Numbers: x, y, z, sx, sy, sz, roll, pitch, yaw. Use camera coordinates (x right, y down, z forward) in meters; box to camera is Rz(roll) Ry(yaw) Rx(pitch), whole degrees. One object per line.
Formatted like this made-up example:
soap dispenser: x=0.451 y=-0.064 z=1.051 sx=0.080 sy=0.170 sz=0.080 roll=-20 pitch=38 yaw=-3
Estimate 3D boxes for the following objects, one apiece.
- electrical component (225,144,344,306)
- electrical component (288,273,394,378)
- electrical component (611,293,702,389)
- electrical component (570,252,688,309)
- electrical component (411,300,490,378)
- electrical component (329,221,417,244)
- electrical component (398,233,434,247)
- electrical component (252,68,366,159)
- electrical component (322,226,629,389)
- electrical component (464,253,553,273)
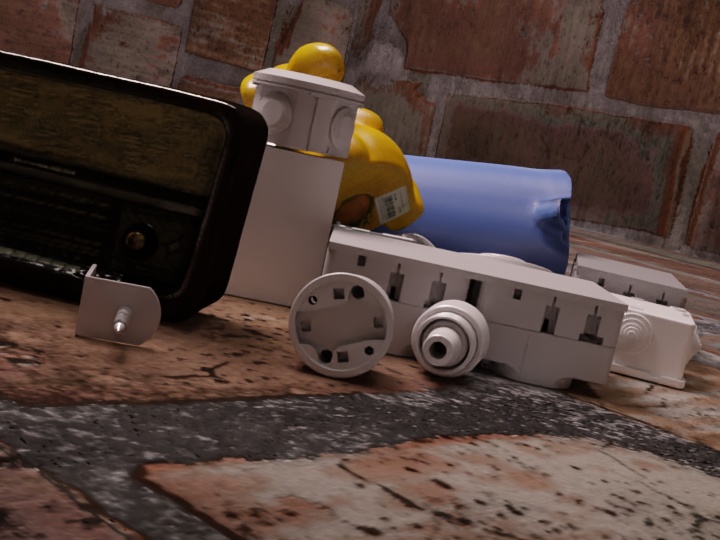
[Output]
electrical component: x=-0.115 y=-0.045 z=0.761 sx=0.186 sy=0.105 sz=0.060 roll=11 pitch=7 yaw=-7
electrical component: x=-0.008 y=0.028 z=0.584 sx=0.055 sy=0.055 sz=0.047 roll=13 pitch=4 yaw=5
electrical component: x=0.201 y=0.047 z=0.801 sx=0.100 sy=0.048 sz=0.100 roll=14 pitch=7 yaw=13
electrical component: x=0.223 y=0.029 z=0.925 sx=0.089 sy=0.061 sz=0.150 roll=14 pitch=7 yaw=10
electrical component: x=0.050 y=0.041 z=0.620 sx=0.043 sy=0.043 sz=0.062 roll=14 pitch=9 yaw=13
electrical component: x=0.000 y=0.000 z=0.810 sx=0.062 sy=0.061 sz=0.096 roll=11 pitch=-1 yaw=-8
electrical component: x=0.043 y=-0.004 z=0.916 sx=0.055 sy=0.055 sz=0.047 roll=13 pitch=4 yaw=8
electrical component: x=-0.039 y=-0.110 z=0.758 sx=0.080 sy=0.051 sz=0.080 roll=12 pitch=7 yaw=-1
electrical component: x=0.066 y=0.024 z=0.706 sx=0.186 sy=0.060 sz=0.105 roll=12 pitch=7 yaw=-1
electrical component: x=0.113 y=0.021 z=0.896 sx=0.099 sy=0.064 sz=0.099 roll=11 pitch=-7 yaw=1
